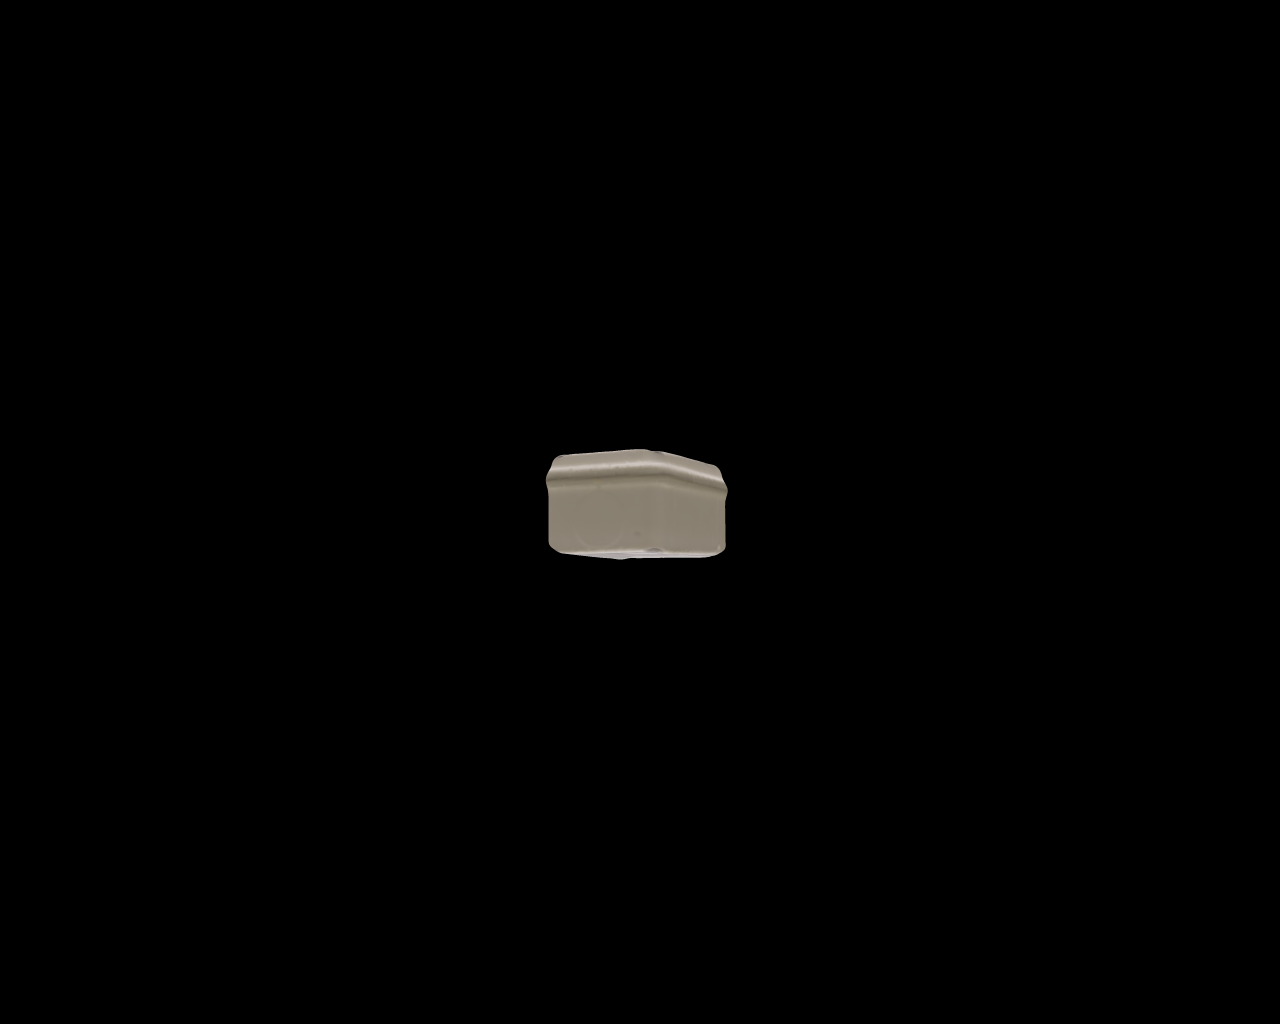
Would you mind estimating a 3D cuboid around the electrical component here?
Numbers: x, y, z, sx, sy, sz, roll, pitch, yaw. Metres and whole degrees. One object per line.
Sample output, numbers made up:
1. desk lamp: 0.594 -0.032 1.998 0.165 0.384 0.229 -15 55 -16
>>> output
1. electrical component: 0.001 -0.003 0.650 0.078 0.057 0.113 -2 -5 24
